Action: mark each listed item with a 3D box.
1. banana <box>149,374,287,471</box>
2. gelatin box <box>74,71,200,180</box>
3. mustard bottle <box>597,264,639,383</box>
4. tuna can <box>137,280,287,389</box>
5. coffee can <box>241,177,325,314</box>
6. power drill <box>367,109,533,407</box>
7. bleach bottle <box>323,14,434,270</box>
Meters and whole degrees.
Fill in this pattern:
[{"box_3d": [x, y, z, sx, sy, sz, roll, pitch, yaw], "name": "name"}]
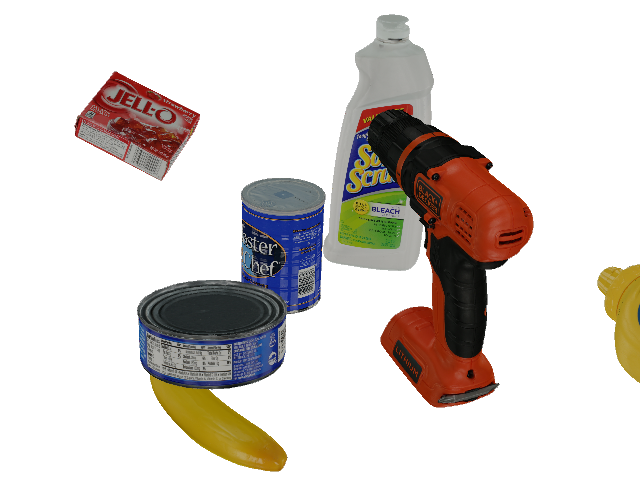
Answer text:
[{"box_3d": [-0.092, 0.123, 0.844, 0.069, 0.037, 0.198, -9, 28, -22], "name": "banana"}, {"box_3d": [-0.162, -0.103, 0.947, 0.089, 0.073, 0.030, 28, -45, -2], "name": "gelatin box"}, {"box_3d": [0.233, 0.064, 0.631, 0.096, 0.058, 0.192, -20, 32, -20], "name": "mustard bottle"}, {"box_3d": [-0.062, 0.053, 0.617, 0.086, 0.034, 0.086, 1, 18, 0], "name": "tuna can"}, {"box_3d": [-0.047, 0.006, 1.321, 0.103, 0.140, 0.103, 2, 26, -1], "name": "coffee can"}, {"box_3d": [0.082, 0.012, 0.783, 0.057, 0.188, 0.185, -13, 33, -19], "name": "power drill"}, {"box_3d": [0.057, -0.096, 1.050, 0.103, 0.251, 0.068, 7, 28, 12], "name": "bleach bottle"}]
